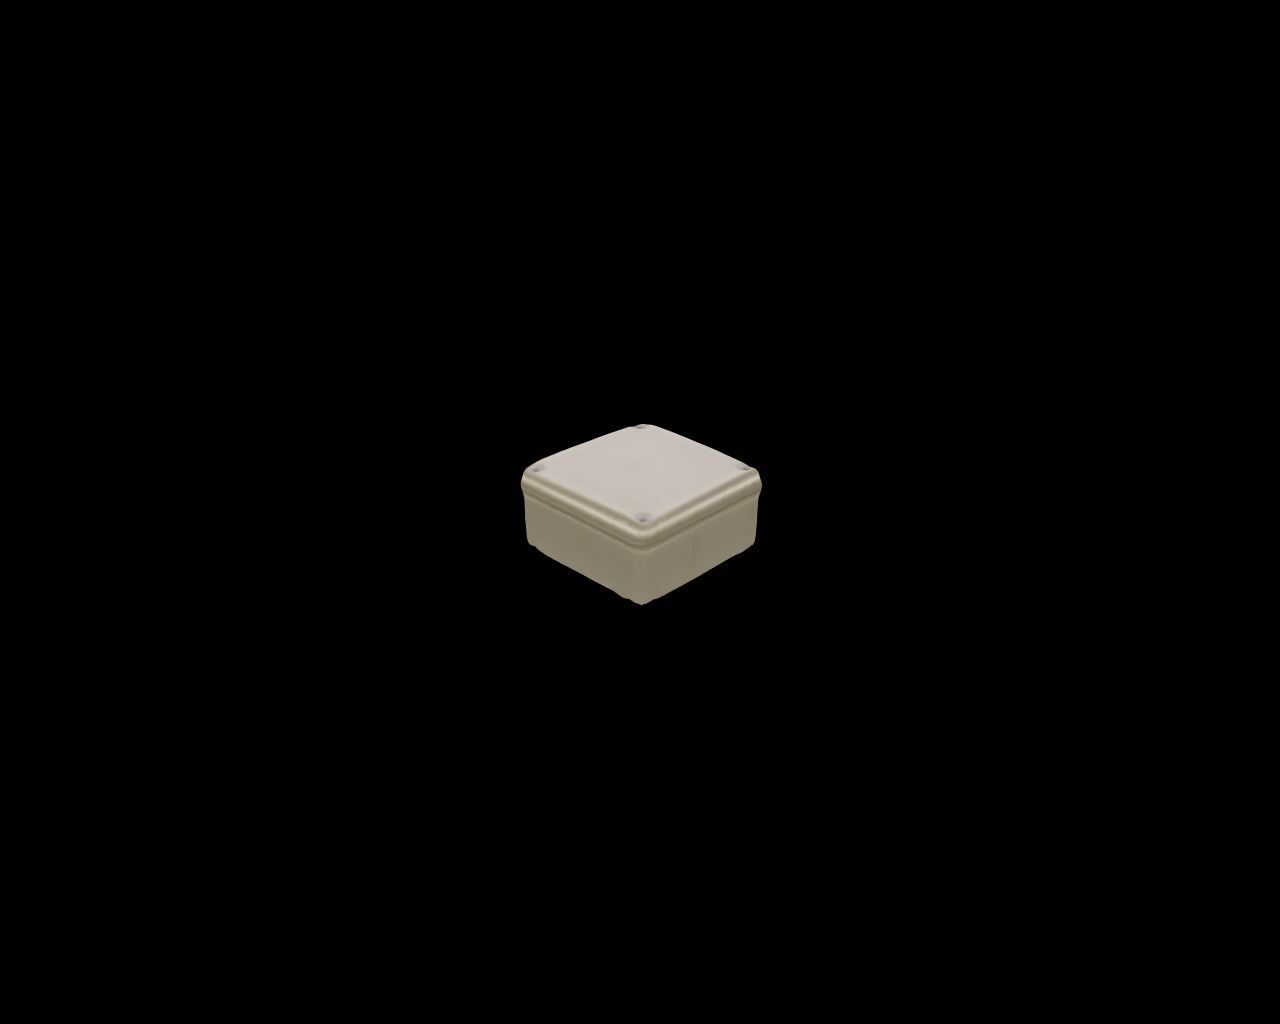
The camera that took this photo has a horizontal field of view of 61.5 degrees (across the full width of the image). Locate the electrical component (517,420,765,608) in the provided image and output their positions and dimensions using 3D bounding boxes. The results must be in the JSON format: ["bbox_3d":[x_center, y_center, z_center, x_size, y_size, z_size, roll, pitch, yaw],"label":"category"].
[{"bbox_3d":[0.001,-0.003,0.650,0.109,0.056,0.109,-25,37,-38],"label":"electrical component"}]
